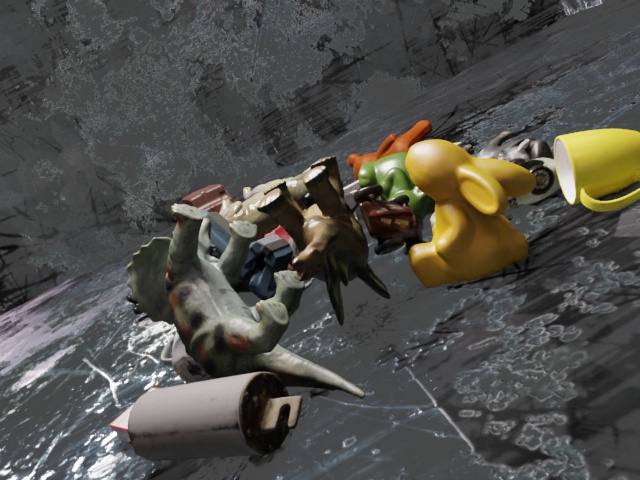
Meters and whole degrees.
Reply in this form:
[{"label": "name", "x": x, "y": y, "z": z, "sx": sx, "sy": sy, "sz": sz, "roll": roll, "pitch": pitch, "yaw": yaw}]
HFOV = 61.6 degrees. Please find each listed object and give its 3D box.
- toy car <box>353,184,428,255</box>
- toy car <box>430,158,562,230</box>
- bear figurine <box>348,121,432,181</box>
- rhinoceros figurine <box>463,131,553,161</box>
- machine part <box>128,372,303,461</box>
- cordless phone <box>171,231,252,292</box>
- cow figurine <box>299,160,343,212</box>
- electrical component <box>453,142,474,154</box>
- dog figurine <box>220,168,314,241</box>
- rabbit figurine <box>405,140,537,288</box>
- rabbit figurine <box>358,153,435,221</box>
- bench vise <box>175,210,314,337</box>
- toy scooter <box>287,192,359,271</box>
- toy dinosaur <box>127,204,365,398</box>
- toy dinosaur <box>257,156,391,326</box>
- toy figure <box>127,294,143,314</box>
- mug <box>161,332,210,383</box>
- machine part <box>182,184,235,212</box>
[{"label": "toy car", "x": 0.104, "y": -0.026, "z": 0.729, "sx": 0.053, "sy": 0.089, "sz": 0.202, "roll": -21, "pitch": -11, "yaw": 21}, {"label": "toy car", "x": 0.254, "y": -0.060, "z": 0.779, "sx": 0.202, "sy": 0.056, "sz": 0.074, "roll": -29, "pitch": 20, "yaw": 0}, {"label": "bear figurine", "x": 0.168, "y": -0.179, "z": 1.234, "sx": 0.132, "sy": 0.120, "sz": 0.196, "roll": -32, "pitch": 9, "yaw": -31}, {"label": "rhinoceros figurine", "x": 0.297, "y": -0.129, "z": 0.903, "sx": 0.112, "sy": 0.073, "sz": 0.190, "roll": -37, "pitch": 17, "yaw": -36}, {"label": "machine part", "x": -0.116, "y": 0.182, "z": 0.551, "sx": 0.243, "sy": 0.079, "sz": 0.079, "roll": -19, "pitch": 16, "yaw": 33}, {"label": "cordless phone", "x": -0.194, "y": 0.038, "z": 1.040, "sx": 0.184, "sy": 0.146, "sz": 0.088, "roll": -2, "pitch": -10, "yaw": 24}, {"label": "cow figurine", "x": -0.002, "y": -0.090, "z": 1.190, "sx": 0.127, "sy": 0.085, "sz": 0.194, "roll": -28, "pitch": -21, "yaw": 13}, {"label": "electrical component", "x": 0.248, "y": -0.149, "z": 1.094, "sx": 0.134, "sy": 0.058, "sz": 0.115, "roll": -31, "pitch": 16, "yaw": -14}, {"label": "dog figurine", "x": -0.081, "y": -0.055, "z": 0.977, "sx": 0.191, "sy": 0.121, "sz": 0.172, "roll": -18, "pitch": 32, "yaw": 39}, {"label": "rabbit figurine", "x": 0.164, "y": -0.041, "z": 0.639, "sx": 0.122, "sy": 0.173, "sz": 0.162, "roll": -32, "pitch": 10, "yaw": -32}, {"label": "rabbit figurine", "x": 0.155, "y": -0.068, "z": 0.938, "sx": 0.159, "sy": 0.121, "sz": 0.170, "roll": -15, "pitch": 36, "yaw": 20}, {"label": "bench vise", "x": -0.153, "y": 0.075, "z": 0.876, "sx": 0.240, "sy": 0.224, "sz": 0.129, "roll": -54, "pitch": 0, "yaw": 21}, {"label": "toy scooter", "x": -0.002, "y": -0.003, "z": 0.992, "sx": 0.184, "sy": 0.075, "sz": 0.135, "roll": -47, "pitch": -3, "yaw": -20}, {"label": "toy dinosaur", "x": -0.119, "y": 0.094, "z": 0.660, "sx": 0.131, "sy": 0.405, "sz": 0.192, "roll": 1, "pitch": -53, "yaw": -42}, {"label": "toy dinosaur", "x": 0.012, "y": -0.002, "z": 0.716, "sx": 0.105, "sy": 0.198, "sz": 0.471, "roll": -24, "pitch": 8, "yaw": 10}, {"label": "toy figure", "x": -0.350, "y": 0.106, "z": 1.238, "sx": 0.180, "sy": 0.082, "sz": 0.089, "roll": -28, "pitch": 16, "yaw": 8}, {"label": "mug", "x": -0.181, "y": 0.152, "z": 0.770, "sx": 0.110, "sy": 0.080, "sz": 0.107, "roll": -15, "pitch": 25, "yaw": 10}, {"label": "machine part", "x": -0.222, "y": -0.023, "z": 1.210, "sx": 0.087, "sy": 0.201, "sz": 0.201, "roll": -28, "pitch": 13, "yaw": -18}]
